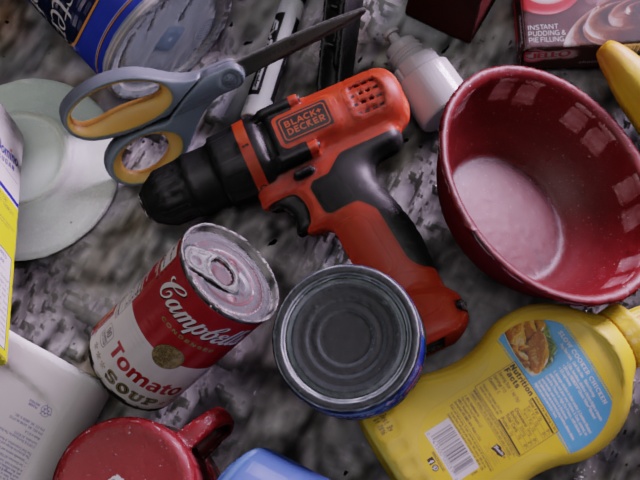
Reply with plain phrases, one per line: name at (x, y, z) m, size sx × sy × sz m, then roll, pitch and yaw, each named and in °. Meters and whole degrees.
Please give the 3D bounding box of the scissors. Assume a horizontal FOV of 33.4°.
scissors at (-0.064, -0.089, 0.690) m, size 0.201 × 0.096 × 0.016 m, roll -14°, pitch 45°, yaw -10°

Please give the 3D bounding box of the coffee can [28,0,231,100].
coffee can at (-0.142, -0.177, 0.704) m, size 0.102 × 0.103 × 0.140 m, roll -41°, pitch 76°, yaw -10°

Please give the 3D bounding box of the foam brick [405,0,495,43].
foam brick at (0.093, -0.178, 0.710) m, size 0.053 × 0.078 × 0.051 m, roll 28°, pitch 75°, yaw 8°

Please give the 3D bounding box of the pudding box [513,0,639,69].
pudding box at (0.188, -0.164, 0.722) m, size 0.113 × 0.039 × 0.090 m, roll -2°, pitch 72°, yaw 1°

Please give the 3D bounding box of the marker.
marker at (-0.027, -0.136, 0.731) m, size 0.020 × 0.020 × 0.121 m, roll 15°, pitch 74°, yaw 6°

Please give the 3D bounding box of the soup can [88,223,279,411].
soup can at (-0.082, 0.047, 0.626) m, size 0.102 × 0.068 × 0.068 m, roll -42°, pitch 72°, yaw 31°

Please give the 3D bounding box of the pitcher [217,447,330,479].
pitcher at (0.043, 0.205, 0.561) m, size 0.243 × 0.145 × 0.149 m, roll 28°, pitch 84°, yaw 14°

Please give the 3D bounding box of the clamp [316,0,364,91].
clamp at (0.007, -0.221, 0.713) m, size 0.164 × 0.036 × 0.210 m, roll 43°, pitch 67°, yaw -31°

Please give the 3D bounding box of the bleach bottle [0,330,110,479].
bleach bottle at (-0.228, 0.173, 0.623) m, size 0.102 × 0.068 × 0.250 m, roll 27°, pitch 78°, yaw 10°

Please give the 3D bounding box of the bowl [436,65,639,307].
bowl at (0.129, -0.025, 0.654) m, size 0.161 × 0.055 × 0.162 m, roll 12°, pitch 60°, yaw -23°

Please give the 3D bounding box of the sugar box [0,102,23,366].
sugar box at (-0.230, 0.000, 0.635) m, size 0.093 × 0.048 × 0.176 m, roll -13°, pitch 50°, yaw 8°

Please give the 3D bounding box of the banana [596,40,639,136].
banana at (0.235, -0.040, 0.671) m, size 0.037 × 0.069 × 0.198 m, roll -32°, pitch 67°, yaw 26°

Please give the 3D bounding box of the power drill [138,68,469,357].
power drill at (-0.004, 0.001, 0.668) m, size 0.184 × 0.057 × 0.188 m, roll -25°, pitch 75°, yaw 2°

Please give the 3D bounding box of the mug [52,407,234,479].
mug at (-0.097, 0.140, 0.617) m, size 0.117 × 0.081 × 0.093 m, roll -38°, pitch 75°, yaw -10°

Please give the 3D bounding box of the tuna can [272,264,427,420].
tuna can at (0.017, 0.057, 0.603) m, size 0.086 × 0.033 × 0.086 m, roll -2°, pitch 76°, yaw 9°

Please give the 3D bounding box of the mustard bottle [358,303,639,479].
mustard bottle at (0.125, 0.093, 0.635) m, size 0.191 × 0.058 × 0.096 m, roll -31°, pitch 82°, yaw -7°
